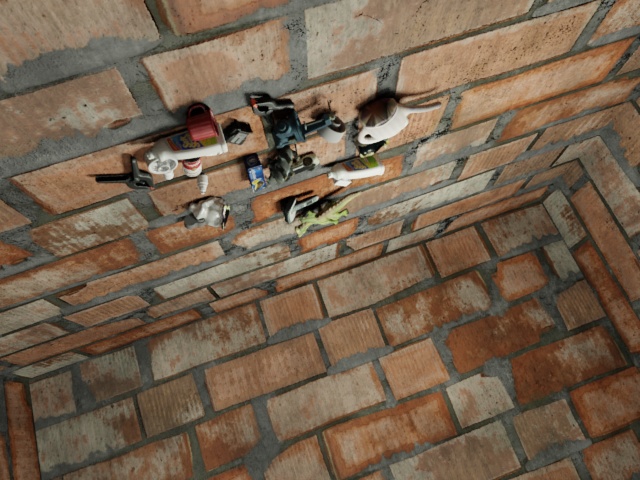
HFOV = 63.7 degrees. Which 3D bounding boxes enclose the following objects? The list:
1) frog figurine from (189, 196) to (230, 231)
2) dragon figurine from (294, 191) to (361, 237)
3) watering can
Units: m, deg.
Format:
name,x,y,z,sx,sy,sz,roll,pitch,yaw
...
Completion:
name,x,y,z,sx,sy,sz,roll,pitch,yaw
frog figurine,-0.468,-0.122,2.176,0.159,0.134,0.126,13,46,4
dragon figurine,0.008,-0.127,2.533,0.245,0.123,0.403,-18,-17,-41
watering can,0.288,-0.477,1.977,0.345,0.105,0.222,-27,-20,17
